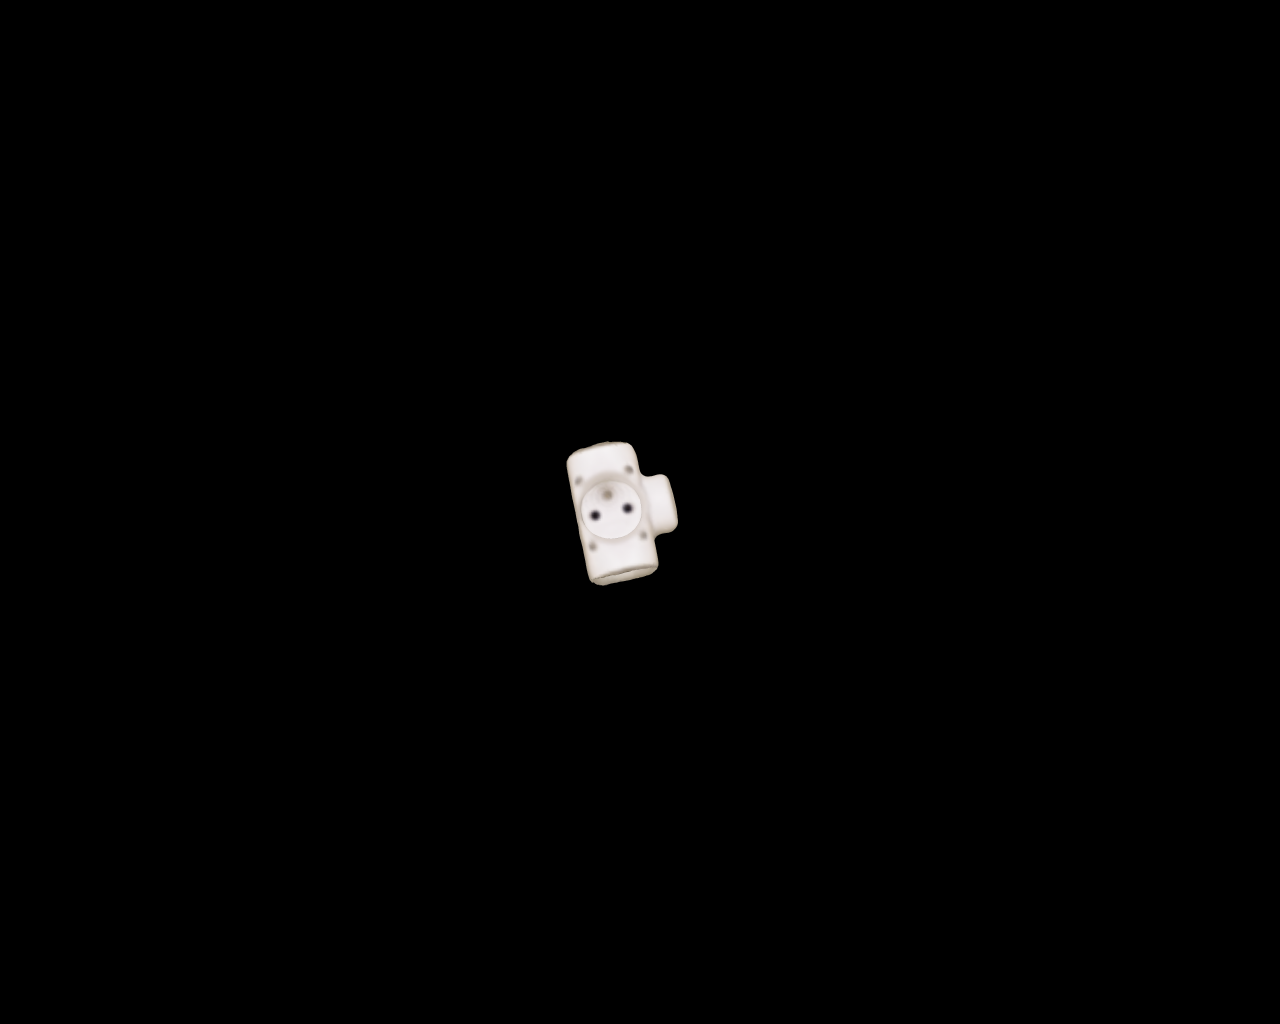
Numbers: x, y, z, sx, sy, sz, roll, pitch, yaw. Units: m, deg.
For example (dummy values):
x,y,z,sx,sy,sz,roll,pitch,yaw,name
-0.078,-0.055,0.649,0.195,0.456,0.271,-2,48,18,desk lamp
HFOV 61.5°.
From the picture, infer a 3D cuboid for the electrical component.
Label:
x,y,z,sx,sy,sz,roll,pitch,yaw,name
0.001,-0.003,0.650,0.079,0.077,0.044,-11,-11,-2,electrical component
